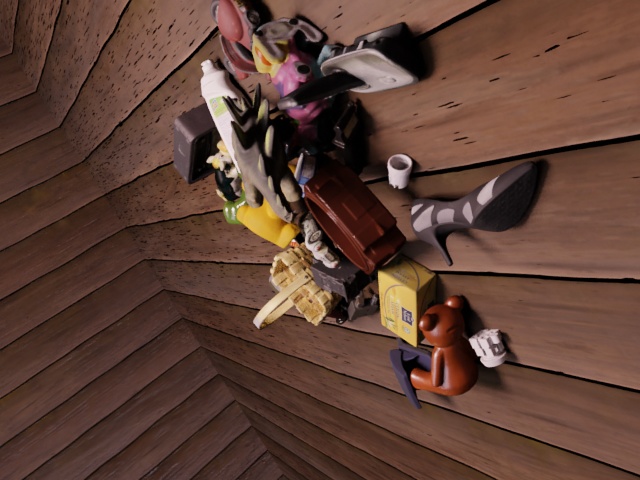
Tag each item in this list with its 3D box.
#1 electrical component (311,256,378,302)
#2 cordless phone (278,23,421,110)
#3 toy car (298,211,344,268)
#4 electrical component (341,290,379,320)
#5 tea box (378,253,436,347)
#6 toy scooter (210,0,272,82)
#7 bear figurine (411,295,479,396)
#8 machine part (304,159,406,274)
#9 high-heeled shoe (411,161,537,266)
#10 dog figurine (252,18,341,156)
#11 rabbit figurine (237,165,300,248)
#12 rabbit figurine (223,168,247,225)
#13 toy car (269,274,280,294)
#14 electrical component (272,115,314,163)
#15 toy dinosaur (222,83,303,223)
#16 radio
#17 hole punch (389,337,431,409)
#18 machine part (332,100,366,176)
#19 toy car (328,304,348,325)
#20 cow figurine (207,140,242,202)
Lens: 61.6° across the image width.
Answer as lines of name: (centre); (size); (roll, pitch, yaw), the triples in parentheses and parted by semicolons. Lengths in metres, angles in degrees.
electrical component: (0.049, 0.062, 1.164); (0.134, 0.115, 0.058); (25, 140, 41)
cordless phone: (0.037, -0.232, 0.767); (0.147, 0.184, 0.088); (10, 125, 54)
toy car: (-0.002, -0.003, 1.155); (0.073, 0.056, 0.202); (44, -170, -25)
electrical component: (0.092, 0.149, 1.248); (0.102, 0.078, 0.045); (97, 158, -60)
tea box: (0.176, 0.122, 1.082); (0.098, 0.068, 0.169); (30, 144, 38)
toy scooter: (-0.134, -0.366, 1.004); (0.135, 0.075, 0.183); (40, 153, 26)
bear figurine: (0.229, 0.200, 1.035); (0.132, 0.120, 0.195); (8, 127, 59)
machine part: (0.059, -0.037, 0.999); (0.201, 0.087, 0.201); (49, 175, 8)
high-heeled shoe: (0.224, -0.068, 0.819); (0.248, 0.086, 0.145); (-56, 40, 44)
dog figurine: (-0.036, -0.252, 0.949); (0.192, 0.108, 0.219); (42, 153, 21)
rabbit figurine: (-0.094, -0.095, 1.172); (0.162, 0.173, 0.122); (34, -163, -11)
rabbit figurine: (-0.162, -0.124, 1.290); (0.159, 0.121, 0.170); (15, 119, 47)
toy car: (-0.087, 0.097, 1.436); (0.109, 0.103, 0.161); (52, 151, 6)
electrical component: (-0.065, -0.194, 1.123); (0.119, 0.048, 0.074); (50, 153, 10)
toy dinosaur: (-0.106, -0.150, 0.952); (0.198, 0.105, 0.472); (75, 169, -48)
radio: (-0.292, -0.239, 1.338); (0.073, 0.131, 0.229); (50, 153, 11)
hole punch: (0.208, 0.308, 1.230); (0.116, 0.092, 0.142); (11, 135, 58)
machine part: (0.052, -0.170, 0.946); (0.039, 0.084, 0.138); (9, 148, 19)
toy car: (0.002, 0.176, 1.438); (0.089, 0.053, 0.202); (48, 156, -21)
cow figurine: (-0.234, -0.169, 1.343); (0.068, 0.098, 0.167); (34, 159, 36)
